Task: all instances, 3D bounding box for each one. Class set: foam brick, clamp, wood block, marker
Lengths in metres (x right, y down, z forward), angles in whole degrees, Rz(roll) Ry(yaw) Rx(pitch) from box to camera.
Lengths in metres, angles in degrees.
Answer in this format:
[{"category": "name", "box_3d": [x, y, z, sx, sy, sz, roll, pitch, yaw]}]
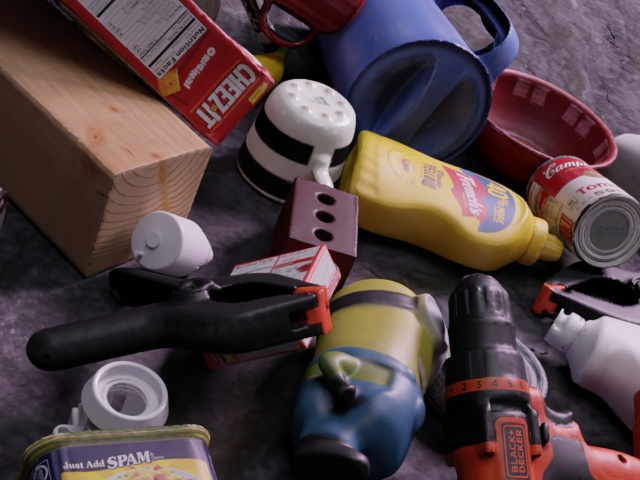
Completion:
[{"category": "foam brick", "box_3d": [-0.005, 0.001, 0.785, 0.053, 0.051, 0.078, 18, 37, -11]}, {"category": "clamp", "box_3d": [-0.082, 0.047, 0.623, 0.172, 0.039, 0.120, -2, 25, 26]}, {"category": "wood block", "box_3d": [-0.185, -0.083, 0.749, 0.206, 0.091, 0.090, 41, 38, 21]}, {"category": "marker", "box_3d": [-0.059, -0.212, 0.982, 0.020, 0.121, 0.020, -17, 36, 13]}, {"category": "clamp", "box_3d": [0.276, 0.059, 0.889, 0.209, 0.036, 0.165, 0, 35, -29]}]

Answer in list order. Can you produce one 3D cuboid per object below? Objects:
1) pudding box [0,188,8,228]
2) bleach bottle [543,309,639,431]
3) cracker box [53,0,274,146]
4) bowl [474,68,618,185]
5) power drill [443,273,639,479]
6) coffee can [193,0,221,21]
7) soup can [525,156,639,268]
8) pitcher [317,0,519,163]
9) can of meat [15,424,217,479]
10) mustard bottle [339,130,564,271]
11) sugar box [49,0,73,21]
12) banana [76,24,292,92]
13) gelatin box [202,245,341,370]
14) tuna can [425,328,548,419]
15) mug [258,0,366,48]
[{"category": "pudding box", "box_3d": [-0.262, -0.015, 0.651, 0.113, 0.039, 0.090, 23, 47, 0]}, {"category": "bleach bottle", "box_3d": [0.277, 0.133, 0.781, 0.251, 0.068, 0.102, 33, 36, 14]}, {"category": "cracker box", "box_3d": [-0.145, -0.177, 0.781, 0.213, 0.072, 0.164, 43, -1, -25]}, {"category": "bowl", "box_3d": [0.204, -0.100, 1.035, 0.162, 0.055, 0.162, 16, 37, -13]}, {"category": "power drill", "box_3d": [0.165, 0.118, 0.689, 0.187, 0.057, 0.184, 8, 68, -23]}, {"category": "coffee can", "box_3d": [-0.140, -0.257, 0.984, 0.102, 0.103, 0.140, 15, 37, -14]}, {"category": "soup can", "box_3d": [0.228, -0.025, 0.920, 0.068, 0.068, 0.102, 13, 19, -18]}, {"category": "pitcher", "box_3d": [0.071, -0.186, 0.995, 0.149, 0.145, 0.243, 7, 37, -19]}, {"category": "can of meat", "box_3d": [-0.096, 0.146, 0.543, 0.101, 0.058, 0.084, 1, 45, -29]}, {"category": "mustard bottle", "box_3d": [0.111, -0.023, 0.880, 0.191, 0.058, 0.096, 21, 36, -8]}, {"category": "sugar box", "box_3d": [-0.248, -0.243, 0.929, 0.093, 0.048, 0.176, -2, 36, -30]}, {"category": "banana", "box_3d": [-0.112, -0.154, 0.928, 0.197, 0.037, 0.070, 4, 36, -23]}, {"category": "gelatin box", "box_3d": [-0.033, 0.043, 0.700, 0.030, 0.073, 0.089, 64, 27, -23]}, {"category": "tuna can", "box_3d": [0.116, 0.098, 0.751, 0.086, 0.034, 0.086, 16, 37, -13]}, {"category": "mug", "box_3d": [-0.011, -0.223, 0.935, 0.081, 0.117, 0.093, 29, -6, -27]}]
